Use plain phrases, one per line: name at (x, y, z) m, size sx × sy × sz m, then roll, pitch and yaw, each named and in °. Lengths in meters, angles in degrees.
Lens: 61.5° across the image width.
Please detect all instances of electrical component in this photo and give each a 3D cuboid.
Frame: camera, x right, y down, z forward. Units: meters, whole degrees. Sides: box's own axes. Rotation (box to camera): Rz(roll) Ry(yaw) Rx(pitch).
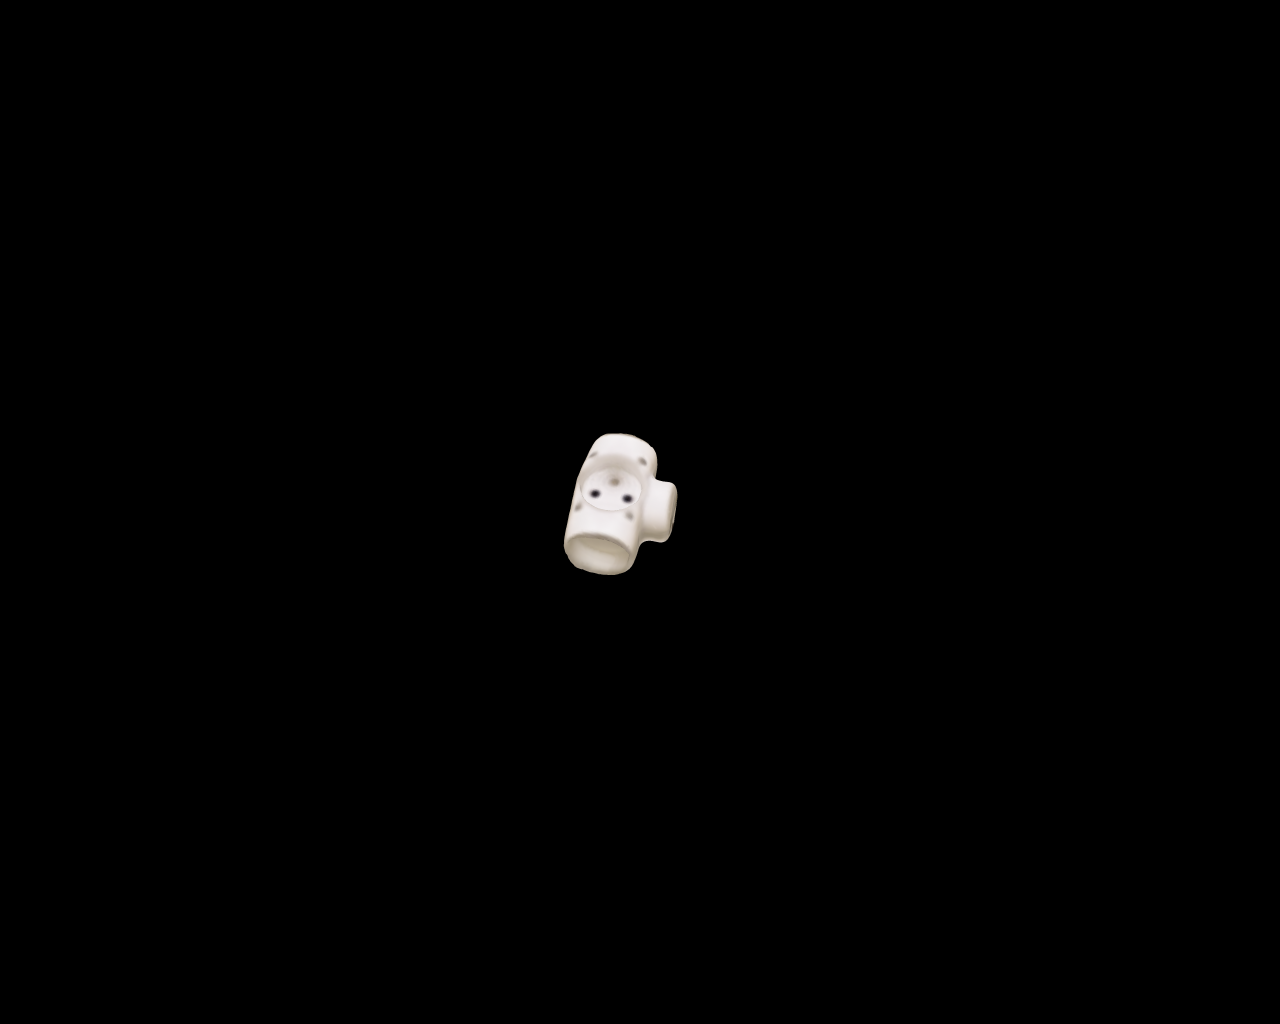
electrical component at (0.001, -0.003, 0.650) m, size 0.079 × 0.077 × 0.044 m, roll 9°, pitch -36°, yaw 7°
